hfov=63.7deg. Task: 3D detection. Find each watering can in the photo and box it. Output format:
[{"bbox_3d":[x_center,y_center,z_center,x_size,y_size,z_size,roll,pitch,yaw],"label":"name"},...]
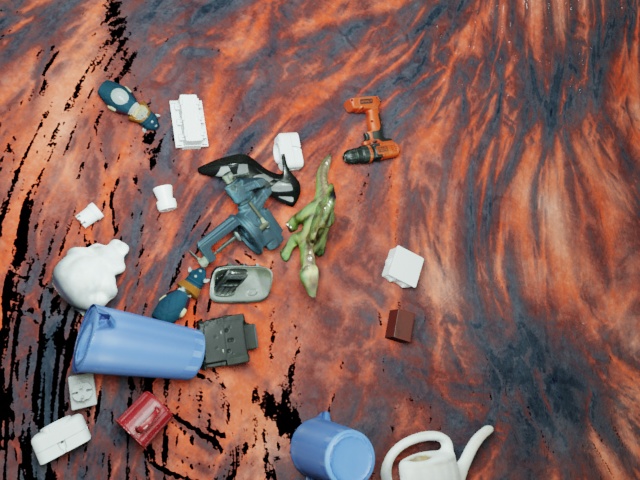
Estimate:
[{"bbox_3d":[0.310,0.590,1.283,0.348,0.103,0.226,-2,79,-23],"label":"watering can"}]

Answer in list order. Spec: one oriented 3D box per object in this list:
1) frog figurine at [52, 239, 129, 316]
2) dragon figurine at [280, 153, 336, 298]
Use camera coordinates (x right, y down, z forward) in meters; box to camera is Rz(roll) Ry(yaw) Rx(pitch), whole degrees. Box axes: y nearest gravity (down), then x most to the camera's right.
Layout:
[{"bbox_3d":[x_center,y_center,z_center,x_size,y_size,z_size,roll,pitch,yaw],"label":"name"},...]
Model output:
[{"bbox_3d":[-0.471,0.067,1.087,0.161,0.121,0.138,-39,75,-14],"label":"frog figurine"},{"bbox_3d":[0.004,-0.063,1.253,0.122,0.240,0.416,15,74,-14],"label":"dragon figurine"}]
